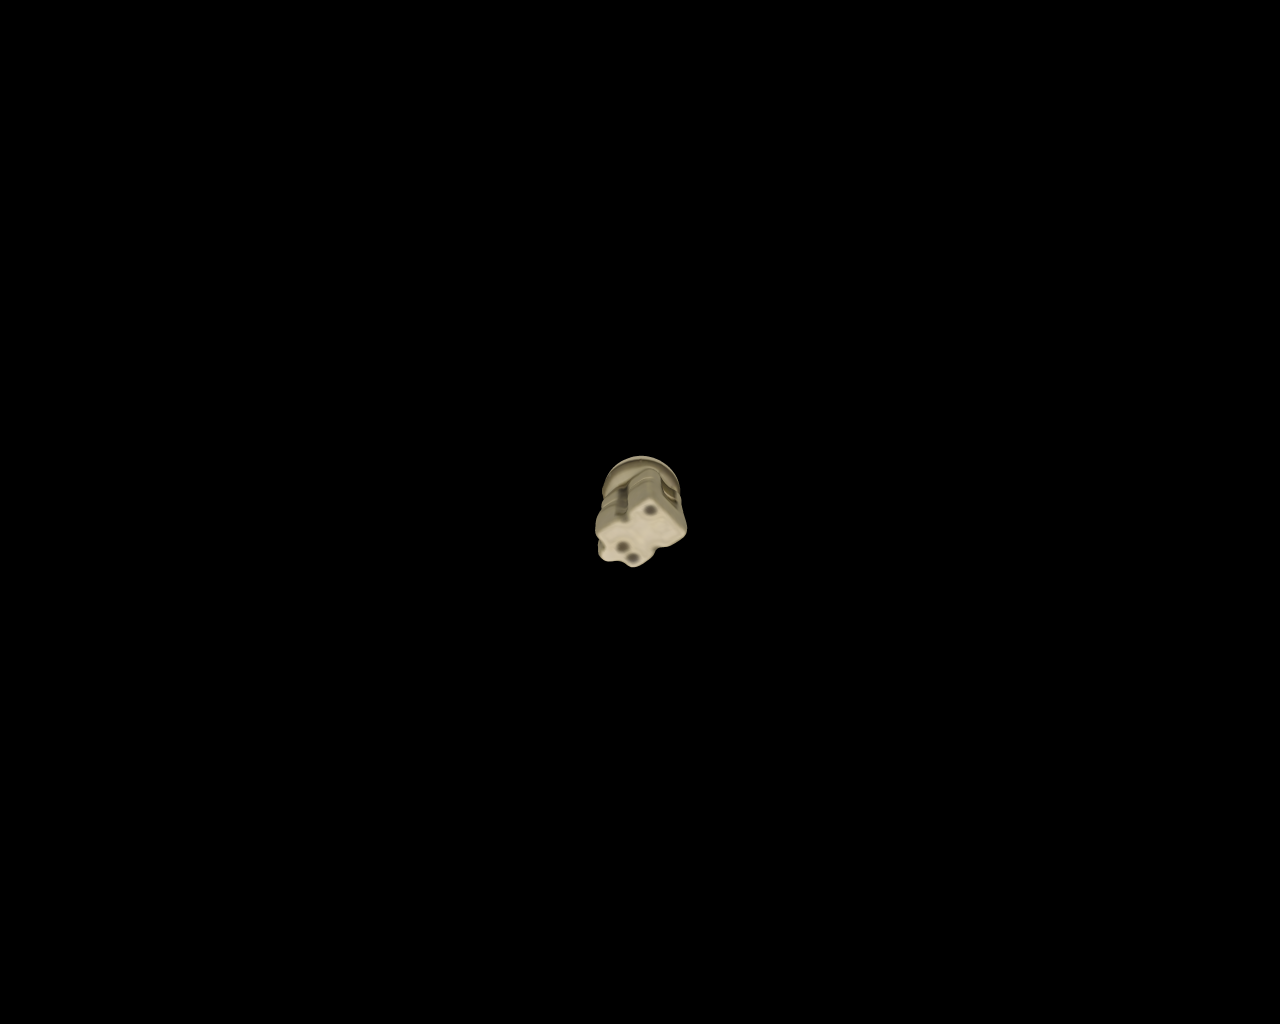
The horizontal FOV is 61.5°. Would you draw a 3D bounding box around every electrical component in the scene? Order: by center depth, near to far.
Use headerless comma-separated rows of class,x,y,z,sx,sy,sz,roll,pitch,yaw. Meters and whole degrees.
electrical component,0.001,-0.003,0.650,0.066,0.048,0.055,-33,29,21
